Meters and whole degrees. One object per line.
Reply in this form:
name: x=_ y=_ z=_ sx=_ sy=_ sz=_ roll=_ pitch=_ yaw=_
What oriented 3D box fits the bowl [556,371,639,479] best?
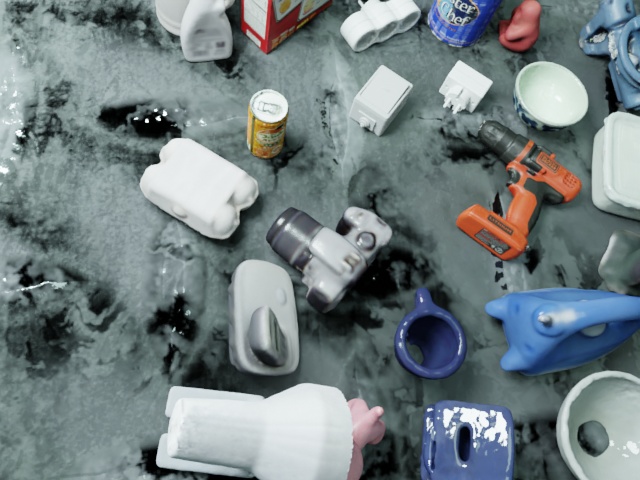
bowl: x=0.379 y=0.261 z=0.754 sx=0.167 sy=0.074 sz=0.167 roll=3 pitch=70 yaw=-8

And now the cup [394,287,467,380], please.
cup: x=0.131 y=0.128 z=0.752 sx=0.092 sy=0.095 sz=0.118 roll=-3 pitch=71 yaw=-10

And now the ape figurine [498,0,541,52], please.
ape figurine: x=0.342 y=-0.369 z=0.968 sx=0.078 sy=0.092 sz=0.076 roll=-42 pitch=81 yaw=-20

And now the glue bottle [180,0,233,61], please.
glue bottle: x=-0.166 y=-0.327 z=0.829 sx=0.078 sy=0.173 sz=0.037 roll=-9 pitch=72 yaw=-12

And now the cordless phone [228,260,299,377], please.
cordless phone: x=-0.065 y=0.085 z=0.688 sx=0.094 sy=0.185 sz=0.147 roll=-5 pitch=71 yaw=-10

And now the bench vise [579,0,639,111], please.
bench vise: x=0.516 y=-0.342 z=0.917 sx=0.122 sy=0.219 sz=0.207 roll=-33 pitch=78 yaw=-18

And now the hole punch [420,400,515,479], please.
hole punch: x=0.182 y=0.259 z=0.715 sx=0.101 sy=0.091 sz=0.109 roll=10 pitch=69 yaw=-5

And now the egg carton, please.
egg carton: x=-0.166 y=-0.071 z=0.791 sx=0.150 sy=0.069 sz=0.107 roll=30 pitch=69 yaw=3

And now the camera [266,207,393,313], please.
camera: x=0.007 y=0.003 z=0.775 sx=0.136 sy=0.100 sz=0.143 roll=38 pitch=69 yaw=6

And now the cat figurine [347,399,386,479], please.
cat figurine: x=0.032 y=0.247 z=0.681 sx=0.067 sy=0.117 sz=0.128 roll=44 pitch=70 yaw=8

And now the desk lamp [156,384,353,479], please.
desk lamp: x=-0.080 y=0.215 z=0.623 sx=0.203 sy=0.213 sz=0.118 roll=8 pitch=69 yaw=-6

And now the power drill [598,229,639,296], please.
power drill: x=0.491 y=-0.003 z=0.796 sx=0.075 sy=0.208 sz=0.230 roll=30 pitch=69 yaw=3

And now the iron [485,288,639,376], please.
iron: x=0.367 y=0.105 z=0.773 sx=0.258 sy=0.141 sz=0.118 roll=-8 pitch=71 yaw=-12

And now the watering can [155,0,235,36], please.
watering can: x=-0.207 y=-0.401 z=0.838 sx=0.173 sy=0.194 sz=0.101 roll=6 pitch=69 yaw=-7
